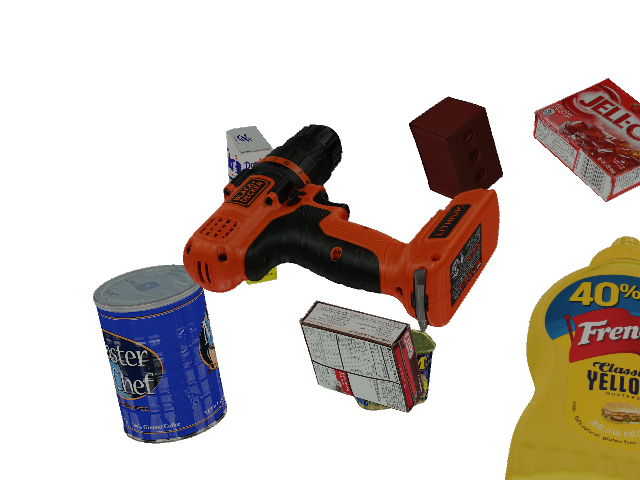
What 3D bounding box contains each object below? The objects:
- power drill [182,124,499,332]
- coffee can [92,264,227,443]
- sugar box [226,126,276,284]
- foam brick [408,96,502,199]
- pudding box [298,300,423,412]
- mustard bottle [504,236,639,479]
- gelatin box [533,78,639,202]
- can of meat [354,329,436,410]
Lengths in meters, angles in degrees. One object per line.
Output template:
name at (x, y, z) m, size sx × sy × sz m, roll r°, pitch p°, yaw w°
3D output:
power drill at (0.024, -0.015, 0.739) m, size 0.188 × 0.057 × 0.184 m, roll 12°, pitch 42°, yaw 27°
coffee can at (-0.151, 0.106, 1.015) m, size 0.103 × 0.140 × 0.103 m, roll -8°, pitch 18°, yaw 2°
sugar box at (-0.086, -0.044, 1.326) m, size 0.048 × 0.176 × 0.093 m, roll -10°, pitch 25°, yaw -13°
foam brick at (0.125, -0.083, 0.981) m, size 0.053 × 0.078 × 0.051 m, roll -38°, pitch 37°, yaw -20°
pudding box at (0.041, 0.114, 1.050) m, size 0.114 × 0.090 × 0.039 m, roll 11°, pitch 41°, yaw 33°
mustard bottle at (0.153, 0.065, 0.547) m, size 0.096 × 0.058 × 0.191 m, roll 7°, pitch 41°, yaw 13°
gelatin box at (0.216, -0.078, 0.803) m, size 0.073 × 0.030 × 0.089 m, roll -25°, pitch 52°, yaw -19°
can of meat at (0.094, 0.169, 1.386) m, size 0.102 × 0.084 × 0.057 m, roll -4°, pitch 24°, yaw -17°
